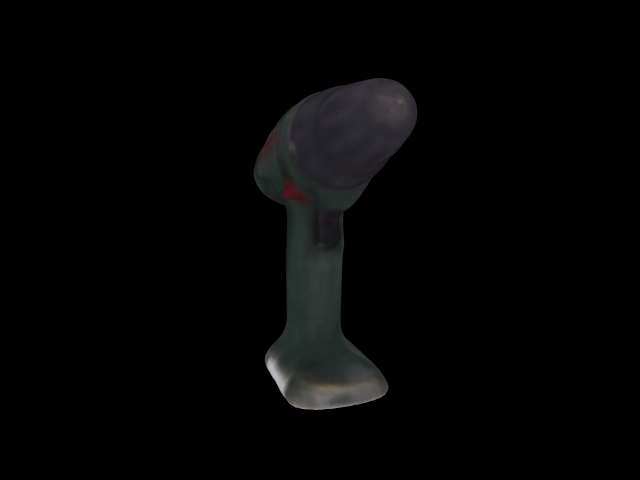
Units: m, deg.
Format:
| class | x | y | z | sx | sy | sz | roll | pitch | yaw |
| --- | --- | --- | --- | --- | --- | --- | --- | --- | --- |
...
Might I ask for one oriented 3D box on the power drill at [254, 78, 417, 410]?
| class | x | y | z | sx | sy | sz | roll | pitch | yaw |
| --- | --- | --- | --- | --- | --- | --- | --- | --- | --- |
| power drill | 0.004 | 0.001 | 0.400 | 0.076 | 0.208 | 0.229 | -4 | 12 | -19 |
